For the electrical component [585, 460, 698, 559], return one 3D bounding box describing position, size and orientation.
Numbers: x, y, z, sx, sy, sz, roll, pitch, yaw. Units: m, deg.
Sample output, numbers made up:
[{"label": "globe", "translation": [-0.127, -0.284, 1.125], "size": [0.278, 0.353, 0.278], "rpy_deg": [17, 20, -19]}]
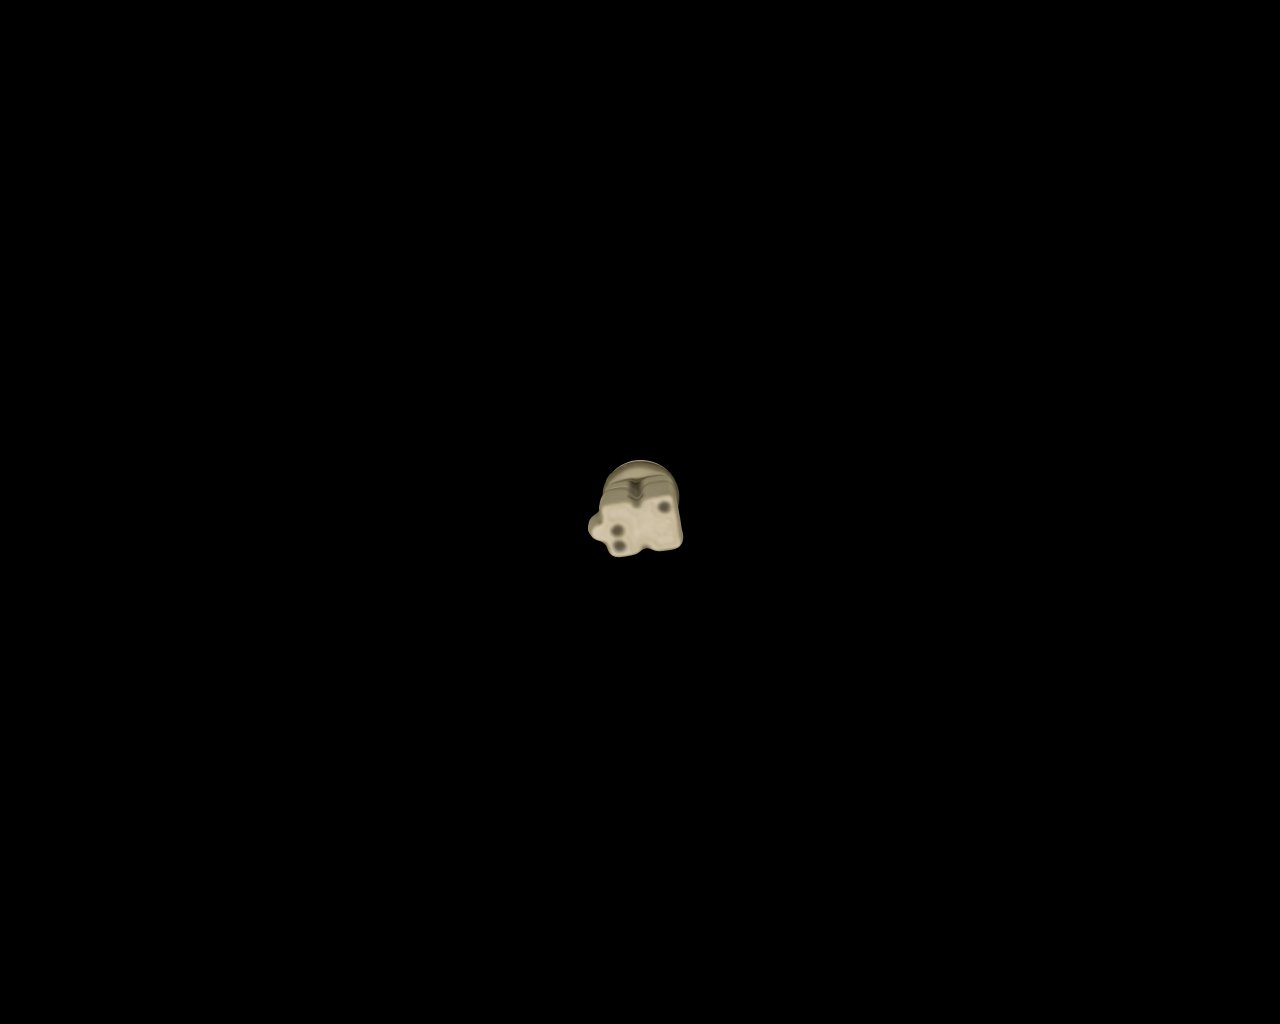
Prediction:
[{"label": "electrical component", "translation": [0.001, -0.003, 0.650], "size": [0.066, 0.048, 0.055], "rpy_deg": [-8, 24, 3]}]
